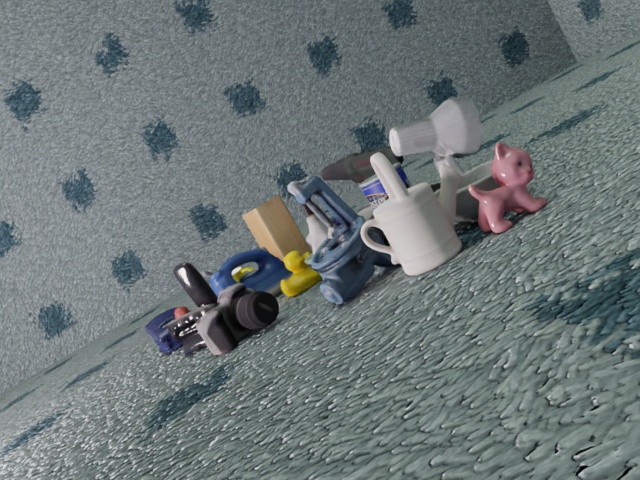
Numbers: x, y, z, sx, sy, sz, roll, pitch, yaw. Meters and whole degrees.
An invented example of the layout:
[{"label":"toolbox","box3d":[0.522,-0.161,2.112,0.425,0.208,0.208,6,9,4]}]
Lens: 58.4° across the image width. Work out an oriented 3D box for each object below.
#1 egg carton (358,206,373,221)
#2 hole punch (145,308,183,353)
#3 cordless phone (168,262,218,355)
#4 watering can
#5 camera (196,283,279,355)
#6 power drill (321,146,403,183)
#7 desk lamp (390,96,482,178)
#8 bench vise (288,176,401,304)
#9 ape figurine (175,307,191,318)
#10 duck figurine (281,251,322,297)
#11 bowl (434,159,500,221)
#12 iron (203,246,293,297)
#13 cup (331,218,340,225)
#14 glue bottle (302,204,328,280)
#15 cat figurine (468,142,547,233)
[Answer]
[{"label":"egg carton","box3d":[0.130,-0.043,1.408,0.107,0.069,0.150,-26,8,31]},{"label":"hole punch","box3d":[-0.371,0.224,1.446,0.109,0.091,0.101,-34,8,-31]},{"label":"cordless phone","box3d":[-0.280,0.143,1.252,0.147,0.185,0.094,-27,7,22]},{"label":"watering can","box3d":[0.141,-0.055,0.899,0.173,0.194,0.100,-32,7,-18]},{"label":"camera","box3d":[-0.153,0.139,1.104,0.143,0.101,0.136,-35,8,-36]},{"label":"power drill","box3d":[0.135,-0.141,1.517,0.229,0.208,0.076,-26,8,29]},{"label":"desk lamp","box3d":[0.246,-0.160,1.158,0.203,0.213,0.118,-31,7,-9]},{"label":"bench vise","box3d":[0.043,-0.026,0.992,0.121,0.220,0.208,-23,9,44]},{"label":"ape figurine","box3d":[-0.315,0.201,1.379,0.077,0.092,0.076,-25,8,32]},{"label":"duck figurine","box3d":[-0.050,0.068,1.269,0.105,0.086,0.077,-33,8,-29]},{"label":"bowl","box3d":[0.281,-0.080,1.008,0.167,0.075,0.167,-29,7,4]},{"label":"iron","box3d":[-0.167,0.086,1.387,0.118,0.141,0.259,-23,9,44]},{"label":"cup","box3d":[0.036,0.006,1.325,0.117,0.095,0.092,-26,8,31]},{"label":"glue bottle","box3d":[0.010,0.004,1.109,0.078,0.173,0.037,-28,7,11]},{"label":"cat figurine","box3d":[0.283,-0.089,0.879,0.128,0.118,0.067,-31,7,-12]}]
